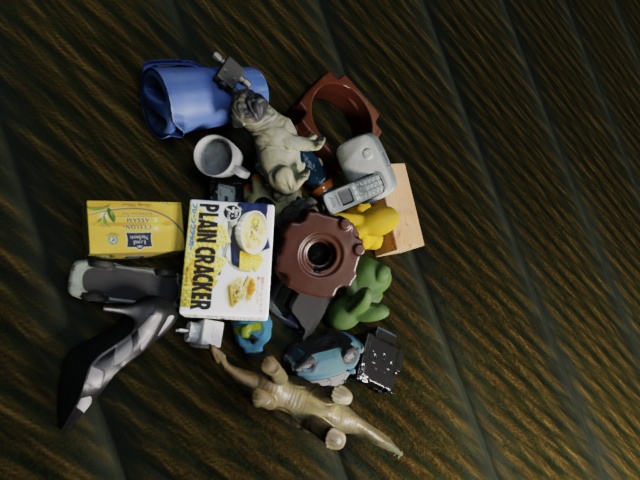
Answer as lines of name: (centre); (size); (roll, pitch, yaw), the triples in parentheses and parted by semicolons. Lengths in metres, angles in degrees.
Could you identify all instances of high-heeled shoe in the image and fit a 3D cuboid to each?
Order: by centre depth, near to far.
high-heeled shoe: (-0.342, 0.206, 0.916); (0.145, 0.086, 0.248); (20, 96, -48)

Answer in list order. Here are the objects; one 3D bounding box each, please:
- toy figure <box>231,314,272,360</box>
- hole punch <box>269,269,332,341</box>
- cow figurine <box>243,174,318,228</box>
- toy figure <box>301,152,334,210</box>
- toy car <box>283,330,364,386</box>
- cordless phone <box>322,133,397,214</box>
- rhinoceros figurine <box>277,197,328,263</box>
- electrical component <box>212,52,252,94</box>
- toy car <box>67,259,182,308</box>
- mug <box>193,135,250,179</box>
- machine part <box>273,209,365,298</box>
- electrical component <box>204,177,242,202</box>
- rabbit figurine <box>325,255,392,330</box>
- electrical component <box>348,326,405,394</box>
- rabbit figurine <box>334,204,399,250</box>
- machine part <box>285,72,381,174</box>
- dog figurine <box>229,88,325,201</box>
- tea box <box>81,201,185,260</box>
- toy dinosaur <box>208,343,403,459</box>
toy figure: (-0.143, 0.146, 1.056); (0.089, 0.082, 0.180); (-5, 83, -31)
hole punch: (-0.045, 0.125, 1.130); (0.115, 0.092, 0.142); (58, 48, -40)
cow figurine: (-0.070, -0.056, 1.153); (0.195, 0.085, 0.127); (13, 65, -31)
toy figure: (-0.005, -0.137, 1.229); (0.154, 0.064, 0.058); (55, 26, -11)
toy car: (0.011, 0.257, 1.112); (0.162, 0.109, 0.102); (-14, 108, -24)
cordless phone: (0.063, -0.139, 1.160); (0.184, 0.089, 0.146); (-25, 94, -30)
rhinoceros figurine: (-0.002, -0.003, 1.092); (0.190, 0.073, 0.112); (44, 77, -16)
electrical component: (-0.178, -0.320, 1.046); (0.094, 0.021, 0.063); (40, 56, -26)
toy car: (-0.342, 0.080, 0.963); (0.201, 0.056, 0.073); (12, 78, -32)
mug: (-0.186, -0.161, 1.085); (0.110, 0.107, 0.080); (29, 98, 6)
machine part: (-0.003, 0.026, 1.035); (0.179, 0.056, 0.179); (-2, 99, -12)
electrical component: (-0.198, -0.065, 1.095); (0.075, 0.048, 0.119); (5, 75, -30)
rabbit figurine: (0.086, 0.130, 1.177); (0.121, 0.159, 0.170); (42, 74, -27)
electrical component: (0.125, 0.265, 1.206); (0.115, 0.058, 0.134); (28, 64, -25)
rabbit figurine: (0.094, -0.038, 1.198); (0.162, 0.173, 0.121); (-6, 85, -37)
machine part: (0.032, -0.274, 1.273); (0.201, 0.087, 0.201); (45, 57, -15)
dog figurine: (-0.111, -0.185, 1.057); (0.190, 0.121, 0.172); (24, 87, -19)
tea box: (-0.341, -0.017, 0.982); (0.169, 0.068, 0.098); (-3, 78, -34)
toy dinosaur: (-0.010, 0.317, 1.015); (0.471, 0.198, 0.105); (33, 71, -10)
